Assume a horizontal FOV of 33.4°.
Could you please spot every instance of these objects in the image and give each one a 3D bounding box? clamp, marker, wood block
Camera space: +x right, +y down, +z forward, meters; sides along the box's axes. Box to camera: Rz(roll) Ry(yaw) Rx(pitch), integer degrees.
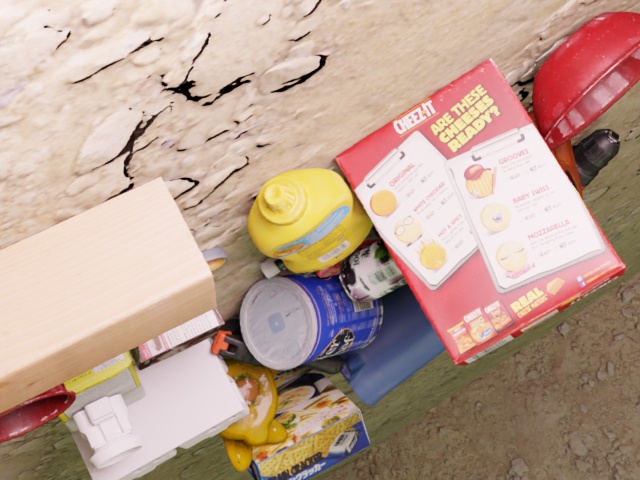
[{"bbox_3d":[-0.065,0.117,1.267,0.171,0.120,0.039,14,102,-40],"label":"clamp"},{"bbox_3d":[-0.007,0.001,1.103,0.121,0.020,0.020,-31,164,7],"label":"marker"},{"bbox_3d":[-0.189,0.047,0.797,0.206,0.091,0.090,-26,164,-12],"label":"wood block"}]

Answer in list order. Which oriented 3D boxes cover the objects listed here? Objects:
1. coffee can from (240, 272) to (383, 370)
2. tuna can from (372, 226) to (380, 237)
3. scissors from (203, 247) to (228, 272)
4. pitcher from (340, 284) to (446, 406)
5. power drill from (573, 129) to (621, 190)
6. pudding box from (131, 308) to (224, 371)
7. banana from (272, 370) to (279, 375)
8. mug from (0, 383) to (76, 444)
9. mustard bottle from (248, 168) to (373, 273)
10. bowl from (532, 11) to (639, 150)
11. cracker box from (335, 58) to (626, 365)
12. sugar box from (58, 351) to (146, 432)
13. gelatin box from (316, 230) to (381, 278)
[{"bbox_3d":[-0.008,0.086,1.209,0.103,0.103,0.140,-40,162,31],"label":"coffee can"},{"bbox_3d":[0.087,-0.040,1.114,0.086,0.034,0.086,-27,164,-9],"label":"tuna can"},{"bbox_3d":[-0.177,0.062,0.999,0.201,0.016,0.096,-27,164,-8],"label":"scissors"},{"bbox_3d":[0.131,0.115,1.520,0.243,0.149,0.145,-36,129,9],"label":"pitcher"},{"bbox_3d":[0.270,-0.049,1.293,0.187,0.057,0.185,-35,170,-44],"label":"power drill"},{"bbox_3d":[-0.149,0.095,1.082,0.090,0.039,0.113,-26,173,-14],"label":"pudding box"},{"bbox_3d":[-0.067,0.159,1.452,0.069,0.037,0.198,-14,158,-44],"label":"banana"},{"bbox_3d":[-0.263,0.112,0.881,0.093,0.081,0.117,-28,164,-6],"label":"mug"},{"bbox_3d":[-0.014,-0.020,0.953,0.096,0.058,0.191,-32,164,7],"label":"mustard bottle"},{"bbox_3d":[0.247,-0.155,0.972,0.162,0.055,0.162,-37,167,-10],"label":"bowl"},{"bbox_3d":[0.139,-0.022,0.931,0.164,0.214,0.072,-32,165,9],"label":"cracker box"},{"bbox_3d":[-0.237,0.149,1.113,0.093,0.048,0.176,-25,167,-13],"label":"sugar box"},{"bbox_3d":[0.042,0.008,1.189,0.073,0.030,0.089,-41,161,34],"label":"gelatin box"}]
